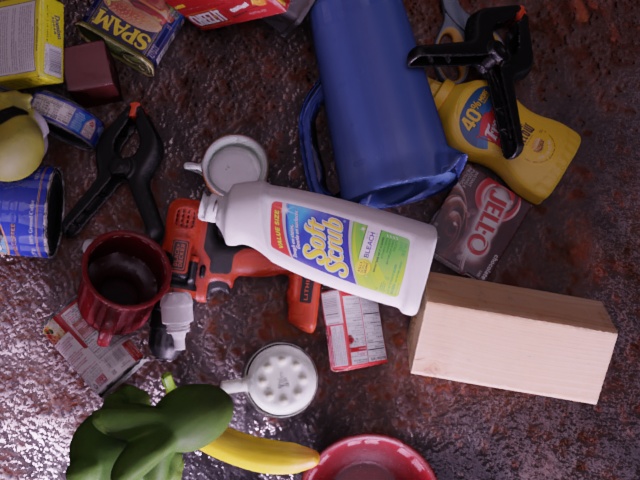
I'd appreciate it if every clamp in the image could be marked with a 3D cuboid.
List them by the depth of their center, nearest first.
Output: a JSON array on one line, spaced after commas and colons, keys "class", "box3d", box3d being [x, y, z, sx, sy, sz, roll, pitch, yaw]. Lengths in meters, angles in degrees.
[{"class": "clamp", "box3d": [0.184, -0.207, 1.199, 0.164, 0.036, 0.209, 37, 50, -16]}, {"class": "clamp", "box3d": [-0.230, -0.072, 1.204, 0.120, 0.039, 0.171, -2, 68, 5]}]

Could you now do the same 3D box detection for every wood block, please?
[{"class": "wood block", "box3d": [0.207, 0.106, 1.174, 0.206, 0.090, 0.091, 10, 111, -2]}]

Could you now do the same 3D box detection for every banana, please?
[{"class": "banana", "box3d": [-0.096, 0.216, 1.165, 0.198, 0.070, 0.037, 25, 45, 11]}]

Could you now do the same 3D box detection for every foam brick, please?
[{"class": "foam brick", "box3d": [-0.257, -0.186, 1.204, 0.051, 0.078, 0.053, -12, 84, -3]}]

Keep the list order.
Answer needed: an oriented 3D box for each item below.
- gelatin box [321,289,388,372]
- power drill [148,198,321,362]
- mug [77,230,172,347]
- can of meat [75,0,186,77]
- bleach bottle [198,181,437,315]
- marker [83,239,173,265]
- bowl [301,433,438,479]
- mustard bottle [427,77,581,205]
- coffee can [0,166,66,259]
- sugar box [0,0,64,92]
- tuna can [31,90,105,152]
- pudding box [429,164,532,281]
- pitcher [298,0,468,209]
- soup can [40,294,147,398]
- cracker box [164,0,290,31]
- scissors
[{"class": "gelatin box", "box3d": [0.038, 0.099, 1.188, 0.030, 0.073, 0.089, -12, 83, 36]}, {"class": "power drill", "box3d": [-0.093, 0.054, 1.193, 0.187, 0.057, 0.184, 9, 85, -3]}, {"class": "mug", "box3d": [-0.212, 0.059, 1.120, 0.093, 0.082, 0.117, 16, 56, -13]}, {"class": "can of meat", "box3d": [-0.215, -0.251, 1.226, 0.102, 0.057, 0.084, 30, 79, 0]}, {"class": "bleach bottle", "box3d": [-0.007, 0.001, 1.141, 0.251, 0.068, 0.102, 14, 100, 0]}, {"class": "marker", "box3d": [-0.212, 0.015, 1.180, 0.121, 0.020, 0.020, 8, 81, 31]}, {"class": "bowl", "box3d": [0.052, 0.292, 1.172, 0.162, 0.055, 0.162, 0, 83, -3]}, {"class": "mustard bottle", "box3d": [0.198, -0.129, 1.232, 0.191, 0.058, 0.096, 33, 75, 2]}, {"class": "coffee can", "box3d": [-0.358, -0.035, 1.166, 0.140, 0.103, 0.103, 4, 82, -3]}, {"class": "sugar box", "box3d": [-0.367, -0.210, 1.182, 0.176, 0.048, 0.093, -4, 82, 26]}, {"class": "tuna can", "box3d": [-0.285, -0.133, 1.192, 0.086, 0.086, 0.033, 25, 80, 0]}, {"class": "pudding box", "box3d": [0.176, -0.016, 1.226, 0.090, 0.039, 0.113, 32, 83, 0]}, {"class": "pitcher", "box3d": [0.055, -0.157, 1.202, 0.149, 0.145, 0.243, -10, 80, -17]}, {"class": "soup can", "box3d": [-0.248, 0.114, 1.172, 0.068, 0.068, 0.102, -41, 87, -7]}, {"class": "cracker box", "box3d": [-0.064, -0.344, 1.178, 0.072, 0.164, 0.213, 34, 71, -34]}, {"class": "scissors", "box3d": [0.173, -0.280, 1.272, 0.096, 0.016, 0.202, 2, 83, -5]}]
